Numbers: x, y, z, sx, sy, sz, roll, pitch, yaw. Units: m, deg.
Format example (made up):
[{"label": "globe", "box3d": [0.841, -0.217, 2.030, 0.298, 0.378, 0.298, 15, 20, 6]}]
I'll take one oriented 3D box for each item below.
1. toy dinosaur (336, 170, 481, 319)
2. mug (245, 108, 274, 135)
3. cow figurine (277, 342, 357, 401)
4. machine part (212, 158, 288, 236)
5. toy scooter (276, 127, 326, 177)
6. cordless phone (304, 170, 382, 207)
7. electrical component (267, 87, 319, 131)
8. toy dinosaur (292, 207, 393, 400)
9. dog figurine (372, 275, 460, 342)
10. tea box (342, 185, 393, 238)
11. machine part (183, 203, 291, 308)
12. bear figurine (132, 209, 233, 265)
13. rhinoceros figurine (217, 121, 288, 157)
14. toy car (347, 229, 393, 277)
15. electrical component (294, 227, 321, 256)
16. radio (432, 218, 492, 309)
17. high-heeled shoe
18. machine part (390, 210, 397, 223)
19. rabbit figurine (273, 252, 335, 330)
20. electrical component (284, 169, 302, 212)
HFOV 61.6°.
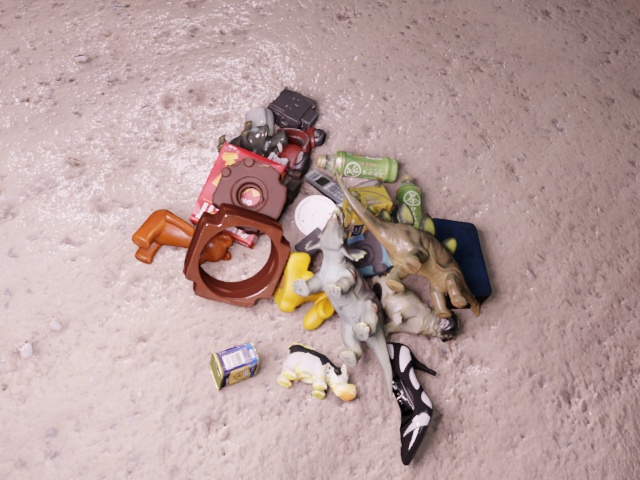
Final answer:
[{"label": "toy dinosaur", "box3d": [0.204, 0.023, 1.192, 0.471, 0.105, 0.199, 38, 39, -19]}, {"label": "mug", "box3d": [-0.159, -0.302, 1.471, 0.081, 0.109, 0.107, 0, 68, -19]}, {"label": "cow figurine", "box3d": [0.002, 0.279, 1.139, 0.167, 0.068, 0.098, 19, 49, -2]}, {"label": "machine part", "box3d": [-0.160, -0.099, 1.235, 0.179, 0.056, 0.179, 0, 83, -4]}, {"label": "toy scooter", "box3d": [-0.075, -0.253, 1.471, 0.135, 0.075, 0.184, 21, 56, 11]}, {"label": "cordless phone", "box3d": [0.059, -0.139, 1.425, 0.184, 0.088, 0.146, 40, 57, 21]}, {"label": "electrical component", "box3d": [-0.075, -0.371, 1.561, 0.134, 0.058, 0.115, 28, 57, 7]}, {"label": "toy dinosaur", "box3d": [0.073, 0.129, 1.157, 0.192, 0.131, 0.404, -44, 110, -51]}, {"label": "dog figurine", "box3d": [0.223, 0.156, 1.264, 0.190, 0.121, 0.172, 4, 61, -27]}, {"label": "tea box", "box3d": [0.104, -0.051, 1.317, 0.098, 0.169, 0.068, -10, 55, -17]}, {"label": "machine part", "box3d": [-0.180, 0.034, 1.164, 0.201, 0.200, 0.087, 16, 17, -24]}, {"label": "bear figurine", "box3d": [-0.305, 0.014, 1.216, 0.196, 0.120, 0.132, 28, 59, 0]}, {"label": "rhinoceros figurine", "box3d": [-0.178, -0.245, 1.403, 0.190, 0.112, 0.073, -20, 31, 7]}, {"label": "toy car", "box3d": [0.117, 0.040, 1.298, 0.103, 0.162, 0.109, 9, 63, -58]}, {"label": "electrical component", "box3d": [-0.003, -0.004, 1.273, 0.119, 0.075, 0.048, -41, 91, 2]}, {"label": "radio", "box3d": [0.344, 0.059, 1.362, 0.131, 0.073, 0.230, 4, 58, -12]}, {"label": "high-heeled shoe", "box3d": [0.161, 0.331, 1.134, 0.145, 0.086, 0.249, 22, 50, 5]}, {"label": "machine part", "box3d": [0.177, -0.001, 1.368, 0.039, 0.084, 0.139, 18, 57, -42]}, {"label": "rabbit figurine", "box3d": [-0.012, 0.114, 1.220, 0.173, 0.122, 0.162, 10, 52, -30]}, {"label": "electrical component", "box3d": [-0.080, -0.131, 1.377, 0.045, 0.102, 0.078, 26, 45, 9]}]
